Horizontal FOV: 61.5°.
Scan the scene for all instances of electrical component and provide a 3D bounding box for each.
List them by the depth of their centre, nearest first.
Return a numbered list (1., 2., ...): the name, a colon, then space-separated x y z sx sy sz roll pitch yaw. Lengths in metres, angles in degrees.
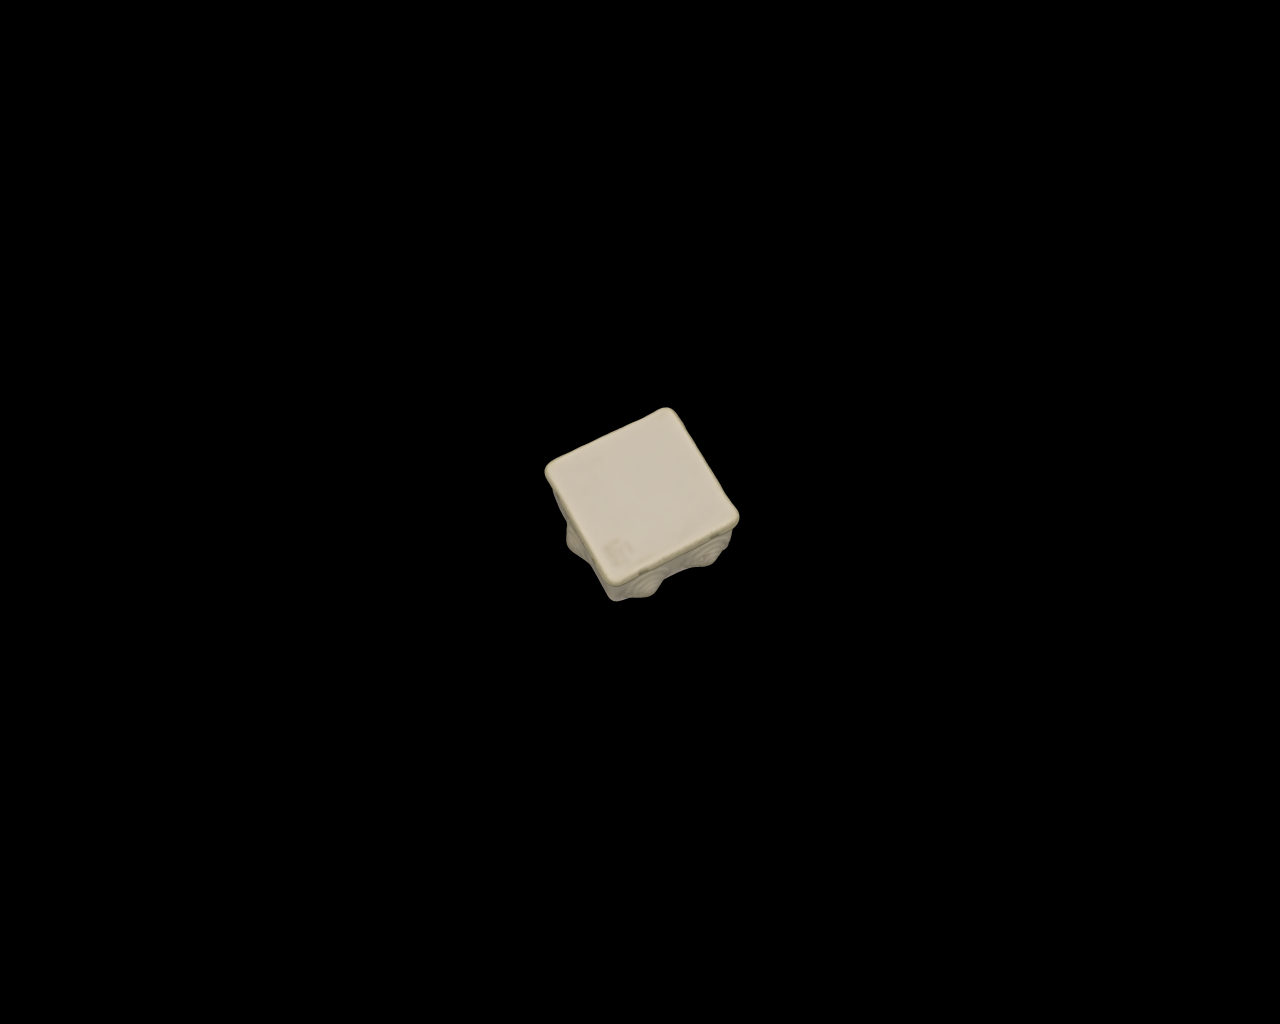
1. electrical component: 0.001 -0.003 0.650 0.100 0.100 0.048 -26 -20 -11
